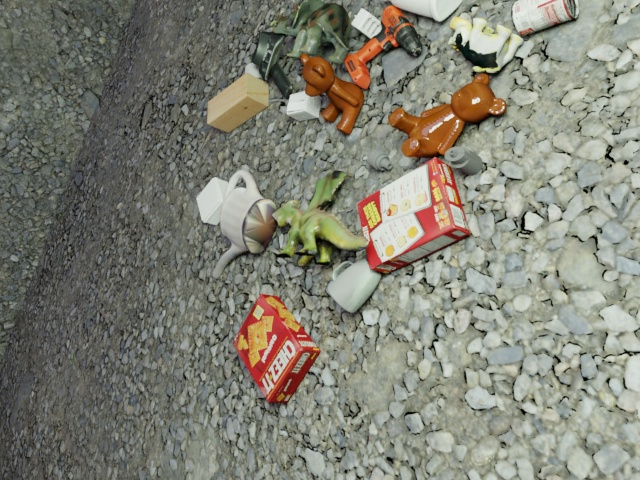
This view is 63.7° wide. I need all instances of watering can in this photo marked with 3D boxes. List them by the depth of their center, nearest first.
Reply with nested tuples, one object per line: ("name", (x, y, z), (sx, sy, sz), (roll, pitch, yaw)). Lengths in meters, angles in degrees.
("watering can", (-0.223, -0.022, 1.464), (0.226, 0.104, 0.344), (25, 107, 47))

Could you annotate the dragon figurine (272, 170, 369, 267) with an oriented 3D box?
("dragon figurine", (0.004, -0.062, 1.224), (0.407, 0.121, 0.246), (-12, 60, 51))
